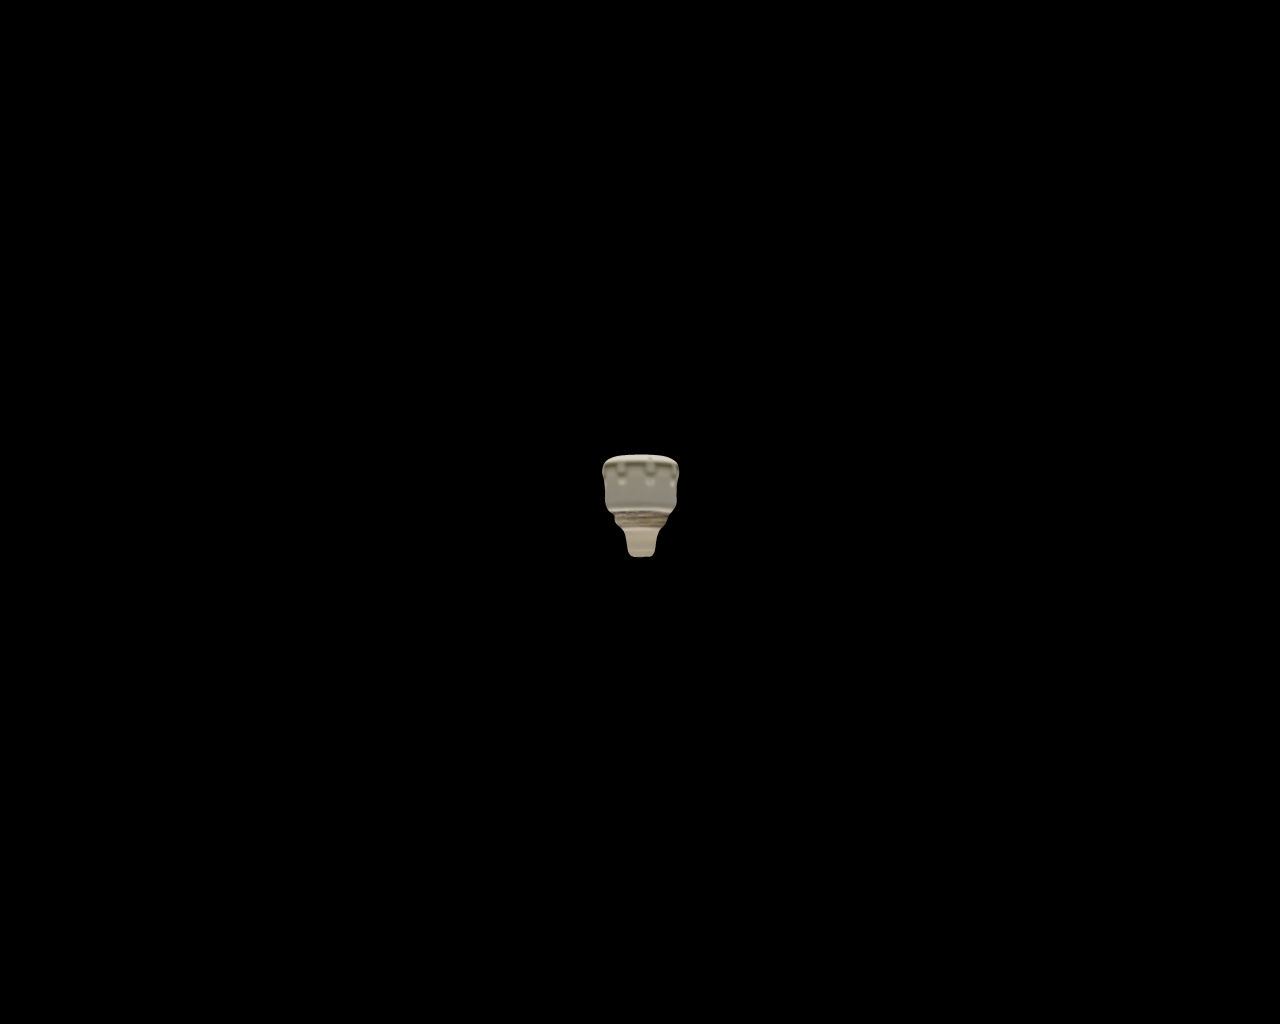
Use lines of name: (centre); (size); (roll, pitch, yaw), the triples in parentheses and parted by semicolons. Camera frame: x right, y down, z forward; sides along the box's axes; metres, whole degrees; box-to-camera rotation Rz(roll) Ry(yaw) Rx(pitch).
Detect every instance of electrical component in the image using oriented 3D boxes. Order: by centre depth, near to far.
electrical component: (0.001, -0.003, 0.650); (0.048, 0.062, 0.048); (0, -4, 0)
